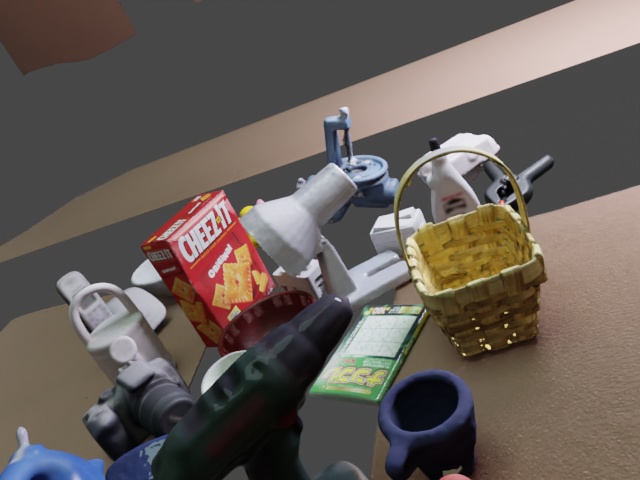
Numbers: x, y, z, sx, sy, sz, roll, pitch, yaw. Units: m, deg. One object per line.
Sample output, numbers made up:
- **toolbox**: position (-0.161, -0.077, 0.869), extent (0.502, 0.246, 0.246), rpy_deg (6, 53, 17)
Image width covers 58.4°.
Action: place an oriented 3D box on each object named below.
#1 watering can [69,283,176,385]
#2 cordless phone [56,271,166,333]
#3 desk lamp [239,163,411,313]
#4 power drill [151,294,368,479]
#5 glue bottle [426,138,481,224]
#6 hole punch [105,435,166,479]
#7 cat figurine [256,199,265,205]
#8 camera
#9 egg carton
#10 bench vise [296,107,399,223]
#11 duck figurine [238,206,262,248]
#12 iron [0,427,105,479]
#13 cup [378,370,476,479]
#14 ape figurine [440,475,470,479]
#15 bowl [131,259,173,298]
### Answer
- **watering can**: position (-0.315, 0.155, 0.910), extent (0.172, 0.194, 0.101), rpy_deg (-1, 34, 43)
- **cordless phone**: position (-0.389, 0.118, 1.066), extent (0.093, 0.185, 0.148), rpy_deg (-6, 31, 37)
- **desk lamp**: position (0.008, 0.003, 0.881), extent (0.203, 0.214, 0.117), rpy_deg (-29, 24, -7)
- **power drill**: position (-0.030, 0.189, 0.547), extent (0.230, 0.209, 0.075), rpy_deg (-34, 26, -18)
- **glue bottle**: position (0.205, -0.085, 0.917), extent (0.078, 0.173, 0.037), rpy_deg (-22, 24, 8)
- **hole punch**: position (-0.177, 0.286, 0.637), extent (0.108, 0.091, 0.101), rpy_deg (-27, 24, -3)
- **cat figurine**: position (-0.085, -0.037, 1.171), extent (0.128, 0.118, 0.067), rpy_deg (-33, 25, -17)
- **camera**: position (-0.241, 0.234, 0.793), extent (0.143, 0.101, 0.136), rpy_deg (-40, 28, -29)
- **egg carton**: position (0.271, -0.153, 1.120), extent (0.150, 0.069, 0.107), rpy_deg (-33, 25, -15)
- **bench vise**: position (0.034, -0.144, 1.145), extent (0.207, 0.220, 0.121), rpy_deg (-20, 25, 12)
- **duck figurine**: position (-0.139, -0.035, 1.259), extent (0.104, 0.086, 0.077), rpy_deg (-12, 27, 27)
- **iron**: position (-0.319, 0.328, 0.627), extent (0.118, 0.142, 0.258), rpy_deg (-26, 24, -1)
- **cup**: position (0.106, 0.196, 0.541), extent (0.091, 0.095, 0.118), rpy_deg (-3, 32, 41)
- **ape figurine**: position (0.121, 0.226, 0.468), extent (0.075, 0.092, 0.078), rpy_deg (-5, 31, 38)
- **bowl**: position (-0.309, 0.072, 1.218), extent (0.167, 0.075, 0.167), rpy_deg (-21, 24, 10)
